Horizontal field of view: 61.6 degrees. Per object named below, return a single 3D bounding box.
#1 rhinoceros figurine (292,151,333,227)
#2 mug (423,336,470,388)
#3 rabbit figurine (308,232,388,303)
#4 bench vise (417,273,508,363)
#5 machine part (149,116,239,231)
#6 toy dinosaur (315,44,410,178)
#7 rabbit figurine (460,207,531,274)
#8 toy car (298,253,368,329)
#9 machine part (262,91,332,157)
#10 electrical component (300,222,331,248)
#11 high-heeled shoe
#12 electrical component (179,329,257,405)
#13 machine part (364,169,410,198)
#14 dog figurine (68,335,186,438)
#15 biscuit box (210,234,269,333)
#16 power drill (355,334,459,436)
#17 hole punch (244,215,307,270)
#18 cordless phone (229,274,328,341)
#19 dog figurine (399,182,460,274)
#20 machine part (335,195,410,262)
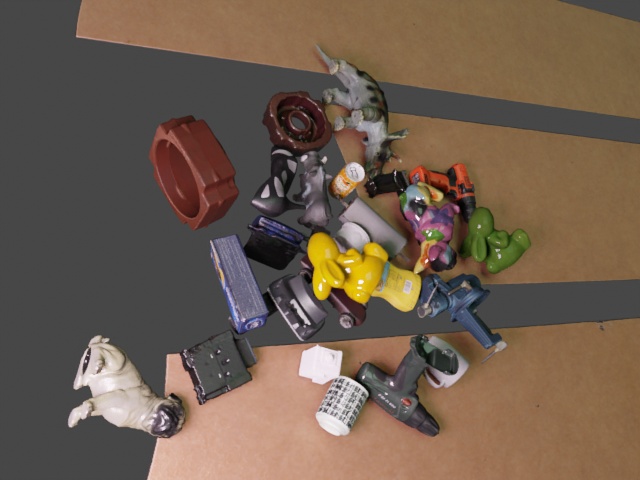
[{"bbox_3d":[-0.016,-0.121,1.273,0.073,0.112,0.190,3,61,-20],"label":"rhinoceros figurine"},{"bbox_3d":[0.279,0.288,1.267,0.109,0.080,0.107,-38,77,-27],"label":"mug"},{"bbox_3d":[0.040,0.060,1.167,0.173,0.122,0.162,39,48,-7],"label":"rabbit figurine"},{"bbox_3d":[0.352,0.177,1.306,0.223,0.128,0.241,-12,55,-47],"label":"bench vise"},{"bbox_3d":[-0.262,-0.138,1.113,0.087,0.201,0.201,-26,82,-34],"label":"machine part"},{"bbox_3d":[0.119,-0.368,1.443,0.192,0.131,0.405,3,63,-37],"label":"toy dinosaur"},{"bbox_3d":[0.446,-0.004,1.442,0.159,0.121,0.170,-43,106,-11],"label":"rabbit figurine"},{"bbox_3d":[0.027,0.116,1.230,0.202,0.053,0.089,46,43,-1],"label":"toy car"},{"bbox_3d":[-0.056,-0.293,1.360,0.179,0.056,0.179,10,66,-23],"label":"machine part"},{"bbox_3d":[-0.003,-0.004,1.284,0.094,0.021,0.063,29,60,-11],"label":"electrical component"},{"bbox_3d":[-0.119,-0.141,1.221,0.145,0.086,0.249,6,40,-34],"label":"high-heeled shoe"},{"bbox_3d":[-0.197,0.247,1.069,0.134,0.058,0.115,-22,82,-30],"label":"electrical component"},{"bbox_3d":[0.183,-0.145,1.421,0.139,0.039,0.084,-9,79,-29],"label":"machine part"},{"bbox_3d":[-0.338,0.268,0.983,0.190,0.121,0.172,17,66,-34],"label":"dog figurine"},{"bbox_3d":[-0.170,0.088,1.114,0.063,0.059,0.203,-14,60,-22],"label":"biscuit box"},{"bbox_3d":[0.208,0.310,1.156,0.232,0.207,0.086,32,37,-2],"label":"power drill"},{"bbox_3d":[-0.100,-0.008,1.191,0.142,0.115,0.092,27,52,-13],"label":"hole punch"},{"bbox_3d":[-0.089,0.168,1.152,0.184,0.088,0.146,-32,86,-20],"label":"cordless phone"},{"bbox_3d":[0.265,-0.020,1.341,0.191,0.108,0.219,35,47,-9],"label":"dog figurine"},{"bbox_3d":[0.129,-0.027,1.323,0.243,0.079,0.079,41,58,-4],"label":"machine part"}]
